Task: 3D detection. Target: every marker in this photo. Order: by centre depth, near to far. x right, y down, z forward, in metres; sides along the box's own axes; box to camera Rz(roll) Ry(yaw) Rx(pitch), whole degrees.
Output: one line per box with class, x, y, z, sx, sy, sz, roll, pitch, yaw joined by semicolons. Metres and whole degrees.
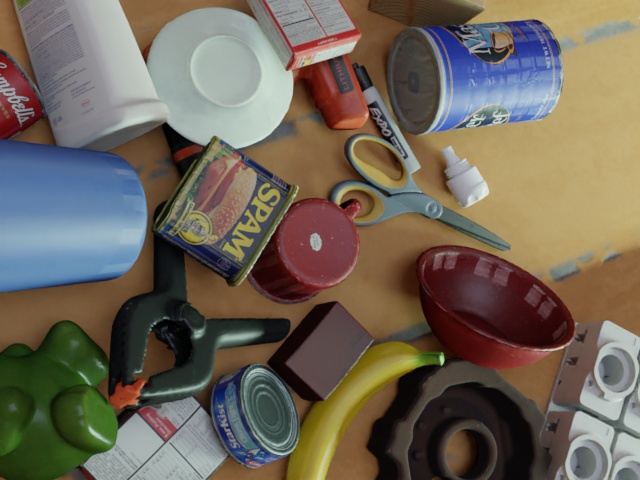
marker;0.062;-0.119;1.046;0.020;0.020;0.121;-31;94;-24

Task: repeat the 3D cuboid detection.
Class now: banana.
banana;0.024;0.157;0.965;0.197;0.070;0.037;-47;130;-12

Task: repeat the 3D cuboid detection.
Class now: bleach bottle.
bleach bottle;-0.213;-0.203;0.903;0.067;0.103;0.251;-16;87;-55

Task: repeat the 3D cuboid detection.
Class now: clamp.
clamp;-0.121;0.062;0.890;0.164;0.036;0.209;50;35;-3

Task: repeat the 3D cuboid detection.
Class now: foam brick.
foam brick;0.000;0.102;0.970;0.053;0.051;0.078;46;69;-11

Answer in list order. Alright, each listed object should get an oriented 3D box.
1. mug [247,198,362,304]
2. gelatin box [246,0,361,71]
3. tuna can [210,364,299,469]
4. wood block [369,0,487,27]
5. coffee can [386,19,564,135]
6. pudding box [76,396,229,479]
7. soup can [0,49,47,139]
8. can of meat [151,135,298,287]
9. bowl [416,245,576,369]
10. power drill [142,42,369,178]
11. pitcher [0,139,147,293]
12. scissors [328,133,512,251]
mug;-0.006;0.001;0.965;0.117;0.082;0.093;-38;96;-22
gelatin box;-0.017;-0.201;0.957;0.073;0.030;0.089;-21;72;-28
tuna can;-0.055;0.151;0.923;0.086;0.034;0.086;42;34;-37
wood block;0.124;-0.322;1.065;0.090;0.091;0.206;17;76;-18
coffee can;0.150;-0.161;1.044;0.140;0.103;0.103;-9;85;-23
pudding box;-0.138;0.182;0.908;0.113;0.039;0.090;-44;101;-20
soup can;-0.286;-0.102;0.874;0.102;0.069;0.068;-39;97;-22
can of meat;-0.081;-0.025;0.900;0.084;0.057;0.102;34;78;-13
bowl;0.156;0.072;1.008;0.162;0.162;0.055;11;120;-21
power drill;-0.052;-0.114;0.978;0.187;0.057;0.184;-20;90;-24
pitcher;-0.264;-0.017;0.816;0.242;0.149;0.145;-1;123;-46
scissors;0.090;-0.020;1.038;0.201;0.016;0.096;42;85;-16
